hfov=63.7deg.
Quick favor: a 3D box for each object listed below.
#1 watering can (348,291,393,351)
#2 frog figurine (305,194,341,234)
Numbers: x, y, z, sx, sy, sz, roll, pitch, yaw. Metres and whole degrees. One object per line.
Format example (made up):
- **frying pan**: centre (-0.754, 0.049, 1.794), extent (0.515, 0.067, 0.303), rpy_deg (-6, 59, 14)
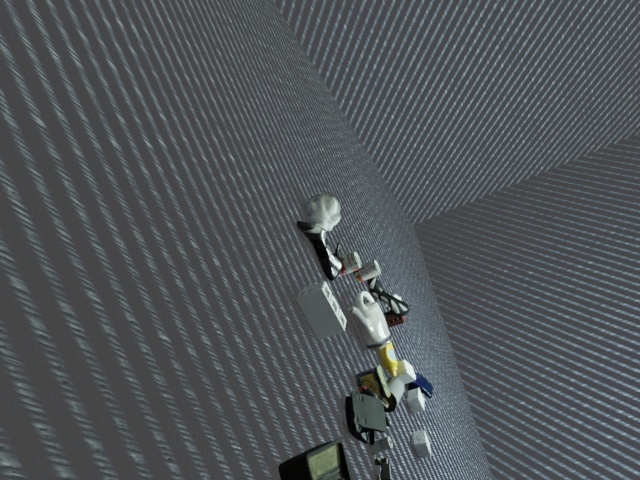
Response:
- **watering can**: centre (0.177, 0.304, 1.893), extent (0.225, 0.103, 0.348), rpy_deg (68, 16, 4)
- **frog figurine**: centre (0.006, -0.096, 1.898), extent (0.137, 0.120, 0.162), rpy_deg (32, 31, -1)
